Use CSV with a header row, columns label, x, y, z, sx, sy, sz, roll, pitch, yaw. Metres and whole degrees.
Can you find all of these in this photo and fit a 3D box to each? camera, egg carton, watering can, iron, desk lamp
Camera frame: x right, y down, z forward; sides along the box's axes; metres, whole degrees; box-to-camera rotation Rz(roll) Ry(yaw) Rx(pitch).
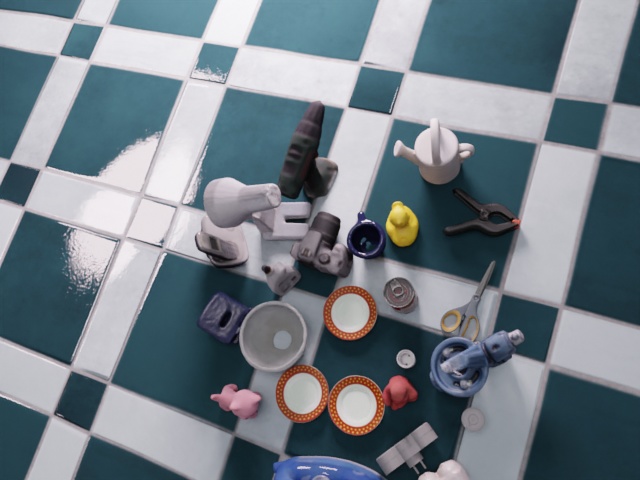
label,x,y,z,sx,sy,sz,roll,pitch,yaw
camera,0.013,0.005,1.374,0.142,0.101,0.137,18,80,20
egg carton,0.271,0.535,1.166,0.107,0.069,0.150,-32,69,5
watering can,0.260,-0.205,1.315,0.172,0.194,0.101,-22,70,9
iron,0.010,0.521,1.204,0.257,0.142,0.118,-7,73,14
desk lamp,-0.147,-0.078,1.382,0.202,0.214,0.118,-1,74,16

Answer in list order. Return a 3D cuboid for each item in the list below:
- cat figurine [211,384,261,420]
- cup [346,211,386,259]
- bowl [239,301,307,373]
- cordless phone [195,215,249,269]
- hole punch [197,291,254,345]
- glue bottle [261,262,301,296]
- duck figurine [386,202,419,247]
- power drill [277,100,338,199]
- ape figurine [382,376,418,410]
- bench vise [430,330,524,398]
label,x,y,z,sx,sy,sz,roll,pitch,yaw
cat figurine,-0.189,0.373,1.316,0.127,0.118,0.067,8,77,18
cup,0.113,-0.003,1.352,0.091,0.095,0.117,-16,71,11
bowl,-0.102,0.232,1.355,0.167,0.075,0.167,-4,73,15
cordless phone,-0.257,-0.011,1.409,0.094,0.185,0.147,-24,69,8
hole punch,-0.227,0.189,1.394,0.101,0.091,0.109,29,84,21
glue bottle,-0.101,0.083,1.345,0.078,0.173,0.037,-45,68,0
duck figurine,0.189,-0.041,1.346,0.077,0.086,0.104,-9,72,13
power drill,-0.024,-0.194,1.384,0.075,0.209,0.230,20,81,20
ape figurine,0.171,0.332,1.240,0.077,0.092,0.076,4,76,17
bench vise,0.307,0.230,1.163,0.207,0.220,0.121,-46,68,-1
